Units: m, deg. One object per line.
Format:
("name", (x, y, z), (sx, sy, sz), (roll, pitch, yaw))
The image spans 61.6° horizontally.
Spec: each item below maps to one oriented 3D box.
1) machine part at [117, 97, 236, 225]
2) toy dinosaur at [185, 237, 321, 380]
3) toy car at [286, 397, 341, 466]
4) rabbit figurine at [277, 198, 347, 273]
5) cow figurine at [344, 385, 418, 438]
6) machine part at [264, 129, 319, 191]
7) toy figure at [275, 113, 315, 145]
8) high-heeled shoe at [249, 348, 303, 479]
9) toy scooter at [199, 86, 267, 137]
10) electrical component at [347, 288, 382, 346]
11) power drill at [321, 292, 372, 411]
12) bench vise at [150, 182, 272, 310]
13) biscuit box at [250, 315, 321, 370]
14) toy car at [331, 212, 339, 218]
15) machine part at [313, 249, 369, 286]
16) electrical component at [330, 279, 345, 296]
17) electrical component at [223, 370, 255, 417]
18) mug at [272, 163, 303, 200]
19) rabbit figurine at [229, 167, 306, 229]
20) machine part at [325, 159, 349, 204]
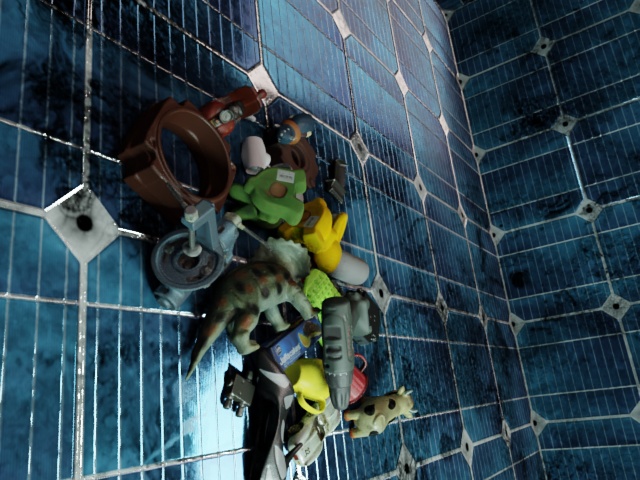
("machine part", (-0.257, -0.147, 1.003), (0.200, 0.087, 0.201), (49, 40, -35))
("toy dinosaur", (-0.133, 0.108, 1.056), (0.405, 0.131, 0.192), (-19, 80, -55))
("toy car", (-0.008, 0.399, 1.157), (0.202, 0.056, 0.073), (-38, 107, -57))
("rabbit figurine", (-0.003, -0.004, 1.266), (0.173, 0.122, 0.162), (61, 40, -33))
("cow figurine", (0.161, 0.426, 1.351), (0.195, 0.127, 0.085), (-10, 87, -57))
("machine part", (-0.070, -0.206, 1.365), (0.179, 0.056, 0.179), (34, 46, -46))
("toy figure", (-0.063, -0.265, 1.300), (0.154, 0.064, 0.057), (-44, 148, -51))
("high-heeled shoe", (-0.111, 0.342, 1.005), (0.145, 0.086, 0.248), (-26, 97, -44))
("toy scooter", (-0.185, -0.273, 1.134), (0.075, 0.135, 0.184), (62, 33, -21))
("electrical component", (0.113, 0.214, 1.447), (0.114, 0.058, 0.134), (47, 39, -34))
("power drill", (0.053, 0.215, 1.152), (0.207, 0.086, 0.231), (-36, 123, -62))
("bench vise", (-0.198, 0.004, 0.912), (0.129, 0.240, 0.224), (40, 59, 15))
("biscuit box", (-0.065, 0.220, 1.151), (0.202, 0.063, 0.059), (-31, 100, -59))
("toy car", (-0.010, -0.034, 1.376), (0.202, 0.053, 0.089), (3, 92, -55))
("machine part", (0.057, 0.067, 1.412), (0.243, 0.079, 0.079), (24, 55, -53))
("electrical component", (0.046, 0.160, 1.383), (0.102, 0.045, 0.078), (60, 5, -25))
("electrical component", (-0.153, 0.283, 1.016), (0.063, 0.021, 0.094), (49, 38, -34))
("mug", (-0.082, -0.110, 1.273), (0.110, 0.081, 0.107), (-88, 153, -43))
("rabbit figurine", (-0.116, -0.069, 1.150), (0.159, 0.170, 0.121), (2, 66, -15))
("machine part", (0.050, -0.178, 1.563), (0.084, 0.039, 0.139), (38, 46, -37))
